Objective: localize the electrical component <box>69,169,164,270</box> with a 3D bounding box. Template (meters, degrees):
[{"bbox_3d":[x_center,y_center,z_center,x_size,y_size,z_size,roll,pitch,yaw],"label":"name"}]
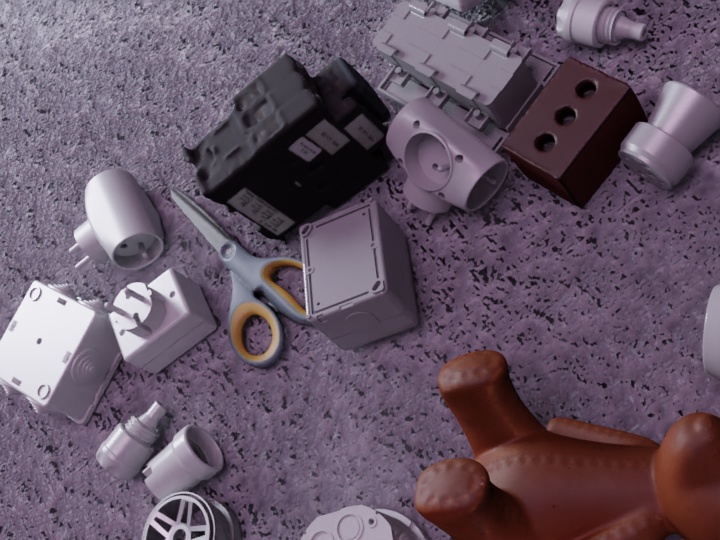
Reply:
[{"bbox_3d":[-0.209,-0.031,0.892,0.079,0.044,0.077,-37,56,10],"label":"electrical component"}]

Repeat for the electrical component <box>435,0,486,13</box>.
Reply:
[{"bbox_3d":[0.089,-0.239,0.796,0.096,0.061,0.062,-35,44,-16],"label":"electrical component"}]

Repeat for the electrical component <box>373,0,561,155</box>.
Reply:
[{"bbox_3d":[0.071,-0.143,0.771,0.121,0.063,0.078,36,89,36],"label":"electrical component"}]

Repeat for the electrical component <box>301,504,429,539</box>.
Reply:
[{"bbox_3d":[0.003,0.187,0.672,0.080,0.051,0.080,-12,64,25],"label":"electrical component"}]

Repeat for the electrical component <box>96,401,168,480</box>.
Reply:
[{"bbox_3d":[-0.168,0.125,0.807,0.035,0.035,0.061,36,87,36],"label":"electrical component"}]

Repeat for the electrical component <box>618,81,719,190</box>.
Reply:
[{"bbox_3d":[0.198,-0.085,0.685,0.045,0.045,0.055,37,90,36],"label":"electrical component"}]

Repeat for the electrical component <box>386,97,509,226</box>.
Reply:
[{"bbox_3d":[0.054,-0.067,0.752,0.077,0.044,0.079,42,131,23],"label":"electrical component"}]

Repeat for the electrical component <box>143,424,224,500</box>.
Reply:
[{"bbox_3d":[-0.128,0.140,0.775,0.046,0.040,0.040,-40,55,15],"label":"electrical component"}]

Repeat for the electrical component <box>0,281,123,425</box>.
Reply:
[{"bbox_3d":[-0.243,0.064,0.867,0.100,0.048,0.099,22,81,35],"label":"electrical component"}]

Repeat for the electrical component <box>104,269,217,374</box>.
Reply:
[{"bbox_3d":[-0.161,0.033,0.817,0.066,0.077,0.047,-36,56,11],"label":"electrical component"}]

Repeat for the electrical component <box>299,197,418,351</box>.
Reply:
[{"bbox_3d":[0.000,0.000,0.754,0.062,0.061,0.096,-21,52,20],"label":"electrical component"}]

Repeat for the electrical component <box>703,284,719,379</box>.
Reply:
[{"bbox_3d":[0.228,0.037,0.608,0.057,0.058,0.078,6,72,28],"label":"electrical component"}]

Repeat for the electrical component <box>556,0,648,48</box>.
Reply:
[{"bbox_3d":[0.169,-0.170,0.745,0.061,0.035,0.035,23,81,32],"label":"electrical component"}]
